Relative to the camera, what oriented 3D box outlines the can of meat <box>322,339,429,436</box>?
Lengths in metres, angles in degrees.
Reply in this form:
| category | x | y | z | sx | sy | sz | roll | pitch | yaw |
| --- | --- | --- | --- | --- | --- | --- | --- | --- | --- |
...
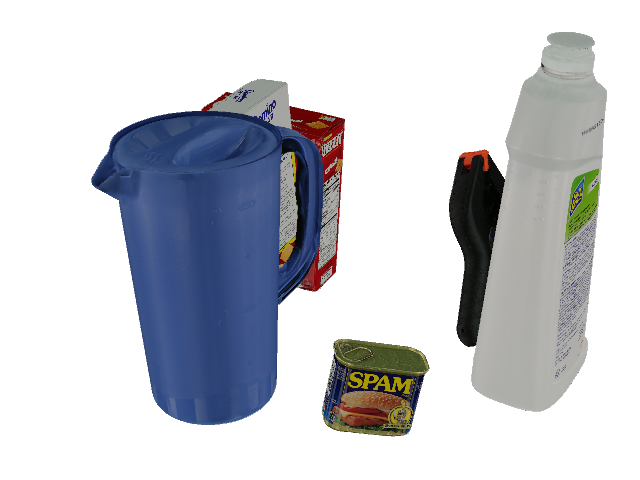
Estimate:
| category | x | y | z | sx | sy | sz | roll | pitch | yaw |
| --- | --- | --- | --- | --- | --- | --- | --- | --- | --- |
| can of meat | 0.057 | 0.159 | 1.143 | 0.102 | 0.084 | 0.057 | 8 | 21 | -9 |

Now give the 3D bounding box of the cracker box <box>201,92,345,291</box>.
| category | x | y | z | sx | sy | sz | roll | pitch | yaw |
| --- | --- | --- | --- | --- | --- | --- | --- | --- | --- |
| cracker box | -0.062 | -0.057 | 1.304 | 0.164 | 0.214 | 0.072 | 15 | 32 | 21 |

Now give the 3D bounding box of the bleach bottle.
| category | x | y | z | sx | sy | sz | roll | pitch | yaw |
| --- | --- | --- | --- | --- | --- | --- | --- | --- | --- |
| bleach bottle | 0.150 | -0.014 | 0.701 | 0.068 | 0.251 | 0.102 | 17 | 33 | 25 |

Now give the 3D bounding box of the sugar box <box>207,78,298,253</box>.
| category | x | y | z | sx | sy | sz | roll | pitch | yaw |
| --- | --- | --- | --- | --- | --- | --- | --- | --- | --- |
| sugar box | -0.066 | -0.065 | 1.077 | 0.048 | 0.176 | 0.093 | 12 | 35 | 30 |

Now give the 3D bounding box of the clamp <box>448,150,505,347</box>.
| category | x | y | z | sx | sy | sz | roll | pitch | yaw |
| --- | --- | --- | --- | --- | --- | --- | --- | --- | --- |
| clamp | 0.146 | 0.009 | 0.952 | 0.039 | 0.171 | 0.120 | -11 | 13 | 39 |

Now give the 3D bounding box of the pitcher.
| category | x | y | z | sx | sy | sz | roll | pitch | yaw |
| --- | --- | --- | --- | --- | --- | --- | --- | --- | --- |
| pitcher | -0.084 | 0.022 | 0.874 | 0.149 | 0.243 | 0.144 | 6 | 28 | 15 |
